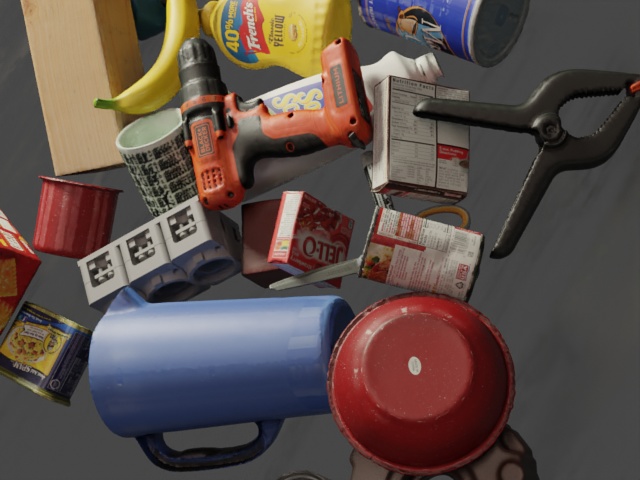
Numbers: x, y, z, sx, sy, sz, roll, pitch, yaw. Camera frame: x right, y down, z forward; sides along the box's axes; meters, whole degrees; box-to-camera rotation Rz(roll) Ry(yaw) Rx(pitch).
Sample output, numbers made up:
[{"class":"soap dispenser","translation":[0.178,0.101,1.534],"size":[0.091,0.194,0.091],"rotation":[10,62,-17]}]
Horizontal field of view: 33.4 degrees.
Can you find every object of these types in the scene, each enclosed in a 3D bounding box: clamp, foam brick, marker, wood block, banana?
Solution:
[{"class":"clamp","translation":[0.201,-0.104,0.986],"size":[0.210,0.036,0.164],"rotation":[-34,85,1]},{"class":"foam brick","translation":[-0.046,0.004,1.082],"size":[0.051,0.053,0.078],"rotation":[-11,68,22]},{"class":"marker","translation":[0.064,-0.034,1.062],"size":[0.020,0.020,0.121],"rotation":[-23,63,16]},{"class":"wood block","translation":[-0.252,-0.180,1.180],"size":[0.091,0.090,0.206],"rotation":[-10,93,20]},{"class":"banana","translation":[-0.168,-0.201,1.150],"size":[0.037,0.069,0.197],"rotation":[-27,33,53]}]

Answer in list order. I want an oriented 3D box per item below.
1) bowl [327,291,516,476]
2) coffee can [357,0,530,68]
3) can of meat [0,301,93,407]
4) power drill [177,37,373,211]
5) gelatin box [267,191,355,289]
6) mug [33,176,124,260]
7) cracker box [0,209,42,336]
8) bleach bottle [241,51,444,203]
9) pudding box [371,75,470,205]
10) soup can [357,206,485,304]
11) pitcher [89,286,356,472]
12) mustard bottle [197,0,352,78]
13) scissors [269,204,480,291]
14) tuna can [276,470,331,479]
[{"class":"bowl","translation":[0.083,0.112,0.892],"size":[0.162,0.055,0.162],"rotation":[-3,69,7]},{"class":"coffee can","translation":[0.123,-0.241,1.062],"size":[0.140,0.102,0.103],"rotation":[27,84,31]},{"class":"can of meat","translation":[-0.297,0.121,1.156],"size":[0.102,0.057,0.084],"rotation":[20,79,30]},{"class":"power drill","translation":[-0.049,-0.136,1.057],"size":[0.188,0.057,0.184],"rotation":[-16,77,17]},{"class":"gelatin box","translation":[-0.007,0.001,1.041],"size":[0.030,0.089,0.073],"rotation":[1,72,40]},{"class":"mug","translation":[-0.273,-0.024,1.183],"size":[0.117,0.093,0.081],"rotation":[12,92,65]},{"class":"cracker box","translation":[-0.412,0.070,1.184],"size":[0.164,0.072,0.214],"rotation":[38,99,48]},{"class":"bleach bottle","translation":[0.006,-0.133,1.103],"size":[0.251,0.068,0.102],"rotation":[-25,65,13]},{"class":"pudding box","translation":[0.097,-0.096,1.025],"size":[0.039,0.090,0.113],"rotation":[144,131,-64]},{"class":"soup can","translation":[0.091,0.014,0.963],"size":[0.102,0.068,0.068],"rotation":[15,77,4]},{"class":"pitcher","translation":[-0.085,0.127,1.021],"size":[0.243,0.149,0.145],"rotation":[-6,52,20]},{"class":"mustard bottle","translation":[-0.059,-0.234,1.164],"size":[0.192,0.058,0.096],"rotation":[14,111,30]},{"class":"scissors","translation":[0.062,0.034,1.002],"size":[0.201,0.016,0.096],"rotation":[-29,71,-10]},{"class":"tuna can","translation":[-0.013,0.257,0.982],"size":[0.086,0.033,0.086],"rotation":[-9,67,22]}]
